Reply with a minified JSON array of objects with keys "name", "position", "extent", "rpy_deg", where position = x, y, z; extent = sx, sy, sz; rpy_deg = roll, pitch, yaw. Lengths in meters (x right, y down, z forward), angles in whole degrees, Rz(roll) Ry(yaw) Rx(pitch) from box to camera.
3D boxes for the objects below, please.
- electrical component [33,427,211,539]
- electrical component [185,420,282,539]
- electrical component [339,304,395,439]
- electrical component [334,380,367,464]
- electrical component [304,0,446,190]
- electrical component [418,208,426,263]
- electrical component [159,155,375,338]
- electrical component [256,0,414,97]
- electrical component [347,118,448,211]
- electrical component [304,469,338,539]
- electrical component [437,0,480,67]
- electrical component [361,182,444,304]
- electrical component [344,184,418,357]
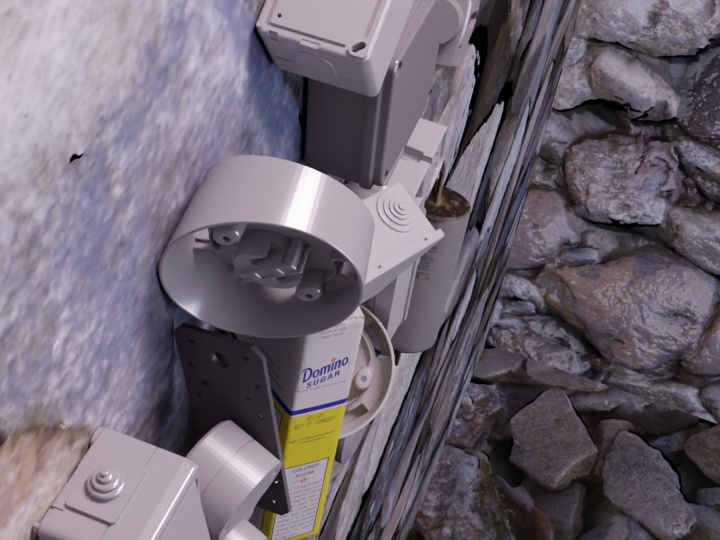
[{"name":"electrical component","position":[-0.110,0.125,0.516],"extent":[0.096,0.061,0.061],"rpy_deg":[97,16,-48]},{"name":"electrical component","position":[-0.077,0.153,0.600],"extent":[0.052,0.074,0.138],"rpy_deg":[-39,163,-52]},{"name":"electrical component","position":[-0.024,0.066,0.755],"extent":[0.064,0.099,0.099],"rpy_deg":[-1,110,-85]},{"name":"electrical component","position":[-0.021,0.137,1.011],"extent":[0.080,0.051,0.080],"rpy_deg":[19,90,-79]},{"name":"electrical component","position":[0.010,-0.128,0.695],"extent":[0.108,0.056,0.108],"rpy_deg":[96,16,-50]},{"name":"electrical component","position":[0.026,-0.027,0.956],"extent":[0.057,0.058,0.078],"rpy_deg":[93,19,-47]},{"name":"electrical component","position":[-0.043,-0.010,0.533],"extent":[0.099,0.099,0.064],"rpy_deg":[86,18,-64]},{"name":"electrical component","position":[-0.006,-0.148,0.568],"extent":[0.061,0.062,0.096],"rpy_deg":[61,49,-76]},{"name":"electrical component","position":[0.027,-0.079,0.859],"extent":[0.053,0.059,0.095],"rpy_deg":[94,18,-55]},{"name":"electrical component","position":[-0.063,0.203,0.892],"extent":[0.054,0.059,0.095],"rpy_deg":[-8,117,-78]},{"name":"electrical component","position":[0.069,-0.209,0.891],"extent":[0.079,0.043,0.077],"rpy_deg":[-49,156,-62]},{"name":"electrical component","position":[-0.007,-0.006,0.698],"extent":[0.100,0.048,0.100],"rpy_deg":[-31,172,-41]},{"name":"electrical component","position":[0.000,0.000,0.812],"extent":[0.057,0.078,0.113],"rpy_deg":[-56,162,-44]}]
